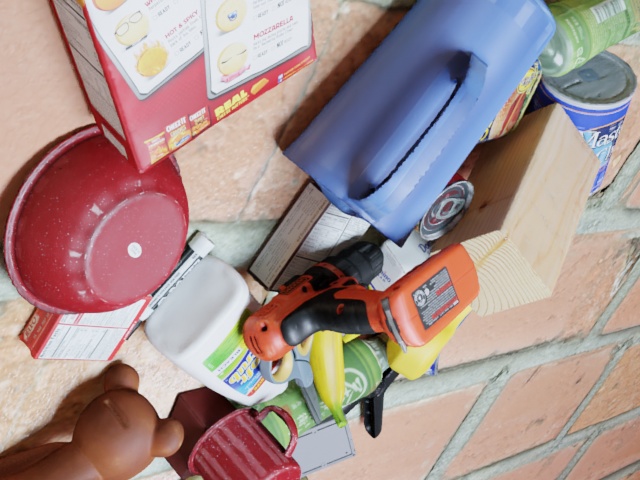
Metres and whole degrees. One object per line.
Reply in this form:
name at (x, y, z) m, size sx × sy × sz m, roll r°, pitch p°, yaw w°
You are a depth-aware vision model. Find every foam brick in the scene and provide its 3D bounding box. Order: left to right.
foam brick at (-0.126, 0.199, 1.111) m, size 0.052 × 0.051 × 0.078 m, roll -9°, pitch 133°, yaw -46°

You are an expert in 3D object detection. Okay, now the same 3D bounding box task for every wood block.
wood block at (0.200, -0.033, 1.073) m, size 0.091 × 0.090 × 0.205 m, roll -22°, pitch -153°, yaw 44°

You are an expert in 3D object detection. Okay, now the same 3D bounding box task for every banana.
banana at (0.012, 0.098, 1.136) m, size 0.037 × 0.070 × 0.198 m, roll -16°, pitch 115°, yaw -30°

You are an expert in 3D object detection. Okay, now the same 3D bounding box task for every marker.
marker at (-0.140, 0.042, 0.939) m, size 0.121 × 0.020 × 0.020 m, roll -47°, pitch 150°, yaw 2°

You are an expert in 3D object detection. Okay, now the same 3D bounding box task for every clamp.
clamp at (0.051, 0.182, 1.325) m, size 0.164 × 0.036 × 0.210 m, roll -8°, pitch 131°, yaw -45°

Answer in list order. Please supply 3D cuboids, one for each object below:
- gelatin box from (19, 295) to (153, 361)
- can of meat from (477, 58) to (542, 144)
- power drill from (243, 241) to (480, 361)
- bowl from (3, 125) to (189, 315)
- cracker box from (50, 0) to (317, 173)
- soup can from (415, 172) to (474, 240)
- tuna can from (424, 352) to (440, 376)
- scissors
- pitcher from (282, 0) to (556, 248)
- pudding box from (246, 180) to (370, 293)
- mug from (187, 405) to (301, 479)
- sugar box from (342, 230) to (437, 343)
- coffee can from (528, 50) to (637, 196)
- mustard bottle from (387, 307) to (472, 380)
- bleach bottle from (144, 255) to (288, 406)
gelatin box at (-0.194, 0.064, 0.887) m, size 0.089 × 0.030 × 0.073 m, roll 11°, pitch 118°, yaw -53°
can of meat at (0.166, -0.144, 1.060) m, size 0.083 × 0.057 × 0.102 m, roll -17°, pitch 140°, yaw -44°
power drill at (0.046, 0.046, 0.947) m, size 0.184 × 0.188 × 0.057 m, roll -38°, pitch 109°, yaw -40°
bowl at (-0.152, -0.004, 0.801) m, size 0.161 × 0.055 × 0.162 m, roll -28°, pitch 134°, yaw -35°
cracker box at (-0.091, -0.170, 0.696) m, size 0.164 × 0.072 × 0.214 m, roll -36°, pitch 147°, yaw -19°
soup can at (0.087, -0.057, 1.020) m, size 0.068 × 0.102 × 0.068 m, roll -31°, pitch 146°, yaw -24°
tuna can at (0.133, 0.123, 1.314) m, size 0.086 × 0.034 × 0.086 m, roll 8°, pitch 89°, yaw -84°
scissors at (-0.027, 0.146, 1.085) m, size 0.096 × 0.016 × 0.202 m, roll -46°, pitch 145°, yaw -42°
pitcher at (0.092, -0.120, 0.916) m, size 0.243 × 0.149 × 0.144 m, roll -52°, pitch 150°, yaw 3°
pudding box at (-0.007, 0.001, 1.037) m, size 0.113 × 0.039 × 0.089 m, roll -56°, pitch 148°, yaw 12°
mug at (-0.066, 0.222, 1.078) m, size 0.117 × 0.082 × 0.093 m, roll -51°, pitch 150°, yaw 6°
sugar box at (0.080, 0.042, 1.133) m, size 0.093 × 0.048 × 0.176 m, roll -26°, pitch 166°, yaw -30°
coffee can at (0.278, -0.128, 1.171) m, size 0.102 × 0.103 × 0.140 m, roll -29°, pitch 146°, yaw -27°
mustard bottle at (0.143, 0.065, 1.177) m, size 0.192 × 0.058 × 0.096 m, roll -58°, pitch 179°, yaw 37°
bleach bottle at (-0.078, 0.104, 1.049) m, size 0.102 × 0.068 × 0.250 m, roll -50°, pitch 153°, yaw -5°
